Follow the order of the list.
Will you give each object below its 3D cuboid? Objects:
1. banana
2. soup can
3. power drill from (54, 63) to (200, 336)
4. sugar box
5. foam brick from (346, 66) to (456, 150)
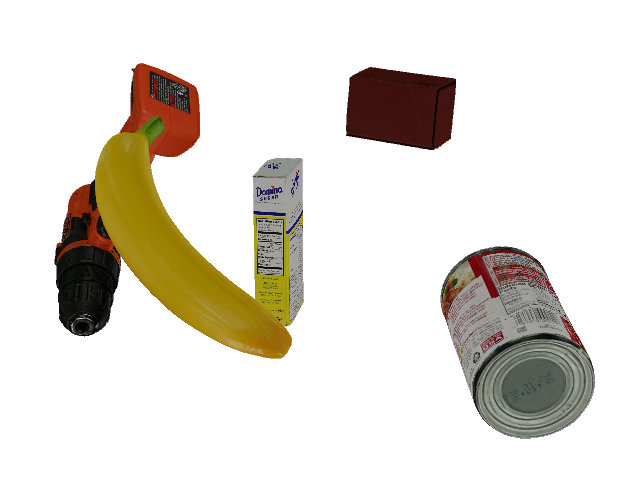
[{"bbox_3d":[-0.089,-0.003,0.646,0.069,0.198,0.037,-21,-29,-20],"label":"banana"},{"bbox_3d":[0.111,0.056,0.612,0.068,0.068,0.102,0,27,-4],"label":"soup can"},{"bbox_3d":[-0.162,-0.036,0.866,0.057,0.188,0.184,22,29,-24],"label":"power drill"},{"bbox_3d":[-0.047,0.001,1.211,0.048,0.176,0.093,1,17,10],"label":"sugar box"},{"bbox_3d":[0.066,-0.109,0.877,0.078,0.051,0.052,12,21,21],"label":"foam brick"}]
